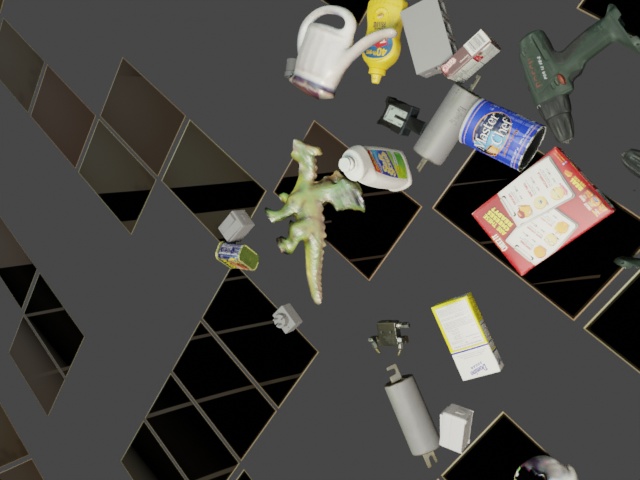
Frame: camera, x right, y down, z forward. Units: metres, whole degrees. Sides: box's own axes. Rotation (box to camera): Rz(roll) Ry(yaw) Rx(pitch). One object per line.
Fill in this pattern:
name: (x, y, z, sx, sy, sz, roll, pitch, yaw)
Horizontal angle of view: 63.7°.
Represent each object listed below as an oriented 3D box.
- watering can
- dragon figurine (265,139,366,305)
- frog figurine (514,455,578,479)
watering can: (0.034, -0.445, 1.243, 0.353, 0.104, 0.221, 40, 115, 46)
dragon figurine: (0.004, -0.066, 1.319, 0.240, 0.122, 0.413, -29, 79, 23)
frog figurine: (0.489, 0.522, 1.056, 0.159, 0.124, 0.136, 21, 100, -7)
